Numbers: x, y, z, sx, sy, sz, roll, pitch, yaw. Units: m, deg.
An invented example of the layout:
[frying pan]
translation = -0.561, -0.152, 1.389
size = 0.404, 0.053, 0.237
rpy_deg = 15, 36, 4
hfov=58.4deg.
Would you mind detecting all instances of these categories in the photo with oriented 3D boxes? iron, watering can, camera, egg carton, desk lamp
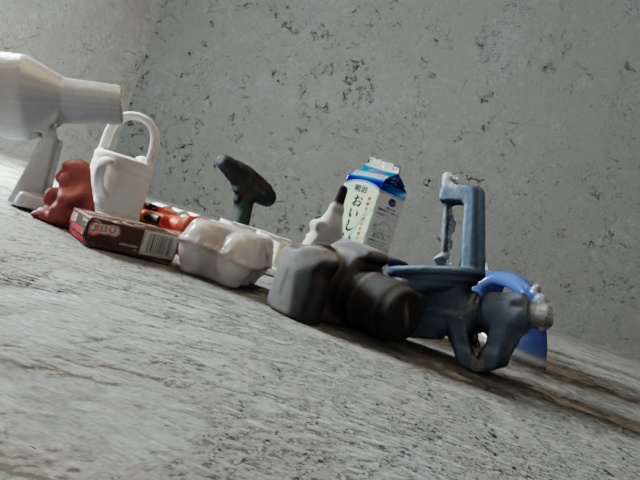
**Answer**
[iron]
translation = 0.323, 0.120, 0.982
size = 0.119, 0.141, 0.257
rpy_deg = 18, 1, -17
[watering can]
translation = -0.332, -0.120, 0.964
size = 0.101, 0.194, 0.172
rpy_deg = 18, 1, -20
[camera]
translation = 0.039, 0.054, 0.644
size = 0.144, 0.101, 0.136
rpy_deg = 17, 1, -43
[egg carton]
translation = -0.119, 0.018, 0.746
size = 0.107, 0.069, 0.150
rpy_deg = 18, 1, 5
[desk lamp]
translation = -0.383, -0.145, 0.835
size = 0.204, 0.213, 0.117
rpy_deg = 18, 1, -18

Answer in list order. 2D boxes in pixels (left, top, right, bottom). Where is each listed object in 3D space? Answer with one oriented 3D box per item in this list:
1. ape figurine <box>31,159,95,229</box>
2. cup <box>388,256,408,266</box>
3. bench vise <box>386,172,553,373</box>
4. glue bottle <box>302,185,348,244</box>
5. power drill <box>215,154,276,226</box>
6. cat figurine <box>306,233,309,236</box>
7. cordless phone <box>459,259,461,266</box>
[ape figurine]
translation = -0.330, -0.063, 0.754
size = 0.076, 0.092, 0.077
rpy_deg = 18, 1, -18
[cup]
translation = 0.138, 0.081, 1.283
size = 0.091, 0.095, 0.118
rpy_deg = 18, 1, 25
[bench vise]
translation = 0.181, 0.037, 0.698
size = 0.207, 0.220, 0.122
rpy_deg = 18, 1, 13
[glue bottle]
translation = 0.008, 0.003, 0.834
size = 0.078, 0.173, 0.037
rpy_deg = 18, 1, -29
[power drill]
translation = -0.211, -0.095, 1.487
size = 0.075, 0.208, 0.230
rpy_deg = 18, 1, 34
[cat figurine]
translation = 0.011, 0.027, 1.294
size = 0.067, 0.118, 0.127
rpy_deg = 17, 1, -33
[cordless phone]
translation = 0.303, 0.086, 1.324
size = 0.147, 0.185, 0.094
rpy_deg = 19, 1, 42
